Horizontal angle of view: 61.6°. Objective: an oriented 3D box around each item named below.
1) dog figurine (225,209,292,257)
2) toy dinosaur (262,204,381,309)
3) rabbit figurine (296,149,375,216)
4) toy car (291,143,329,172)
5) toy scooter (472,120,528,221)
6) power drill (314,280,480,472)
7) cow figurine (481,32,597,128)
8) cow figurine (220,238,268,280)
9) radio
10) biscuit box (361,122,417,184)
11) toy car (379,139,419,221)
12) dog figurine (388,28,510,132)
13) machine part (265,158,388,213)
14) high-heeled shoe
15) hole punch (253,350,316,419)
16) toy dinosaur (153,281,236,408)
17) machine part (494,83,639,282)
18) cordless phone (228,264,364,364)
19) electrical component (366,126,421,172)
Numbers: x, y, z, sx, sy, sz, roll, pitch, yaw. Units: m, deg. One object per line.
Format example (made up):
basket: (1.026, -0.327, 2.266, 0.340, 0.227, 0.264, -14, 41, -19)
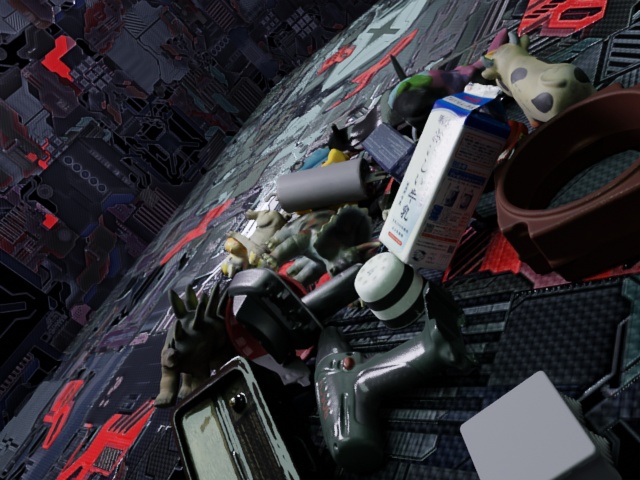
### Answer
dog figurine: (-0.117, 0.026, 1.199, 0.172, 0.121, 0.191, -47, 34, 12)
toy dinosaur: (0.000, 0.000, 0.985, 0.192, 0.131, 0.405, -33, 17, 1)
rabbit figurine: (0.030, -0.095, 1.132, 0.162, 0.122, 0.173, -54, 6, 6)
toy car: (0.011, -0.148, 1.259, 0.162, 0.109, 0.103, -38, 42, -8)
toy scooter: (0.224, -0.086, 0.759, 0.184, 0.075, 0.135, -41, 21, 24)
power drill: (0.073, 0.137, 0.635, 0.207, 0.086, 0.232, -34, 25, 20)
cow figurine: (0.309, -0.226, 0.774, 0.085, 0.127, 0.195, -39, 24, 11)
cow figurine: (-0.137, 0.073, 1.027, 0.098, 0.167, 0.068, -47, 26, -5)
radio: (-0.074, 0.251, 0.596, 0.131, 0.073, 0.230, -42, 49, 8)
biscuit box: (0.129, -0.144, 0.902, 0.063, 0.059, 0.203, -48, 21, 12)
toy car: (0.160, -0.107, 0.943, 0.073, 0.056, 0.202, -27, 31, 46)
dog figurine: (0.245, -0.268, 0.908, 0.219, 0.191, 0.109, -54, 26, 17)
machine part: (0.009, -0.099, 0.997, 0.243, 0.079, 0.079, -9, 37, 24)
high-heeled shoe: (0.130, -0.226, 1.087, 0.249, 0.145, 0.086, -12, 72, 15)
hole punch: (-0.065, 0.221, 0.763, 0.116, 0.092, 0.142, -19, 13, -15)
toy dinosaur: (-0.190, 0.174, 0.919, 0.471, 0.105, 0.198, 89, -178, -80)
machine part: (0.294, -0.069, 0.578, 0.201, 0.087, 0.201, -31, 26, 33)
cordless phone: (-0.022, 0.073, 0.763, 0.184, 0.146, 0.089, -34, 25, 6)
electrical component: (0.168, -0.204, 1.099, 0.115, 0.058, 0.134, -15, 37, 51)
